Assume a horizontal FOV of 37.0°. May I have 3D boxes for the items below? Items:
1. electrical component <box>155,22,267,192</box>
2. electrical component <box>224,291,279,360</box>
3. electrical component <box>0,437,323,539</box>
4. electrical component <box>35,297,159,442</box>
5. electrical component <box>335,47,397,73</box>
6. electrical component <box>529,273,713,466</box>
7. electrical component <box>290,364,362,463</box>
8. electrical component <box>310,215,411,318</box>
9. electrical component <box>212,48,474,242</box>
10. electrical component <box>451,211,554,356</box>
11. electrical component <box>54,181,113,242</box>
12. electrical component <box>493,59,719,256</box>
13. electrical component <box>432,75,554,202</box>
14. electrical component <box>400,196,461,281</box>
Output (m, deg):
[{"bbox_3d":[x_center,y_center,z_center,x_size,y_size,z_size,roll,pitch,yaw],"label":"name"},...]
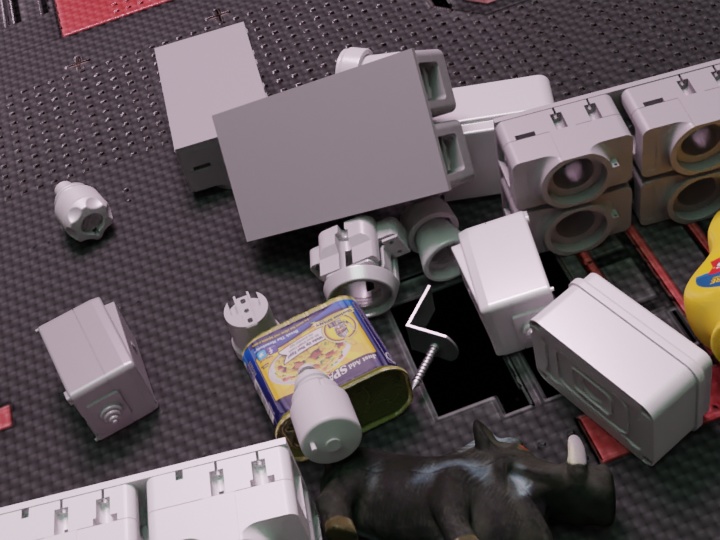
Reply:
[{"bbox_3d":[-0.128,-0.148,0.982,0.089,0.061,0.150,-17,49,-2],"label":"electrical component"},{"bbox_3d":[-0.081,0.044,0.820,0.040,0.046,0.040,-6,49,7],"label":"electrical component"},{"bbox_3d":[-0.121,0.179,0.676,0.186,0.105,0.060,-14,49,1],"label":"electrical component"},{"bbox_3d":[-0.191,0.076,0.808,0.061,0.061,0.096,-29,50,-11],"label":"electrical component"},{"bbox_3d":[0.011,-0.180,0.989,0.055,0.045,0.045,11,54,22],"label":"electrical component"},{"bbox_3d":[0.175,0.065,0.722,0.057,0.078,0.113,-38,52,-15],"label":"electrical component"},{"bbox_3d":[-0.026,0.090,0.698,0.040,0.040,0.078,-20,38,-4],"label":"electrical component"},{"bbox_3d":[0.000,0.000,0.829,0.078,0.058,0.057,-22,49,21],"label":"electrical component"},{"bbox_3d":[-0.013,-0.097,0.845,0.186,0.105,0.060,-12,5,31],"label":"electrical component"},{"bbox_3d":[0.109,0.016,0.787,0.061,0.061,0.096,-18,48,8],"label":"electrical component"},{"bbox_3d":[-0.248,-0.056,0.945,0.043,0.043,0.062,-34,50,-16],"label":"electrical component"},{"bbox_3d":[0.204,-0.081,0.820,0.186,0.105,0.060,-15,49,1],"label":"electrical component"},{"bbox_3d":[0.106,-0.106,0.882,0.113,0.078,0.057,-8,46,6],"label":"electrical component"},{"bbox_3d":[0.060,-0.025,0.846,0.045,0.045,0.055,-22,49,-6],"label":"electrical component"}]
